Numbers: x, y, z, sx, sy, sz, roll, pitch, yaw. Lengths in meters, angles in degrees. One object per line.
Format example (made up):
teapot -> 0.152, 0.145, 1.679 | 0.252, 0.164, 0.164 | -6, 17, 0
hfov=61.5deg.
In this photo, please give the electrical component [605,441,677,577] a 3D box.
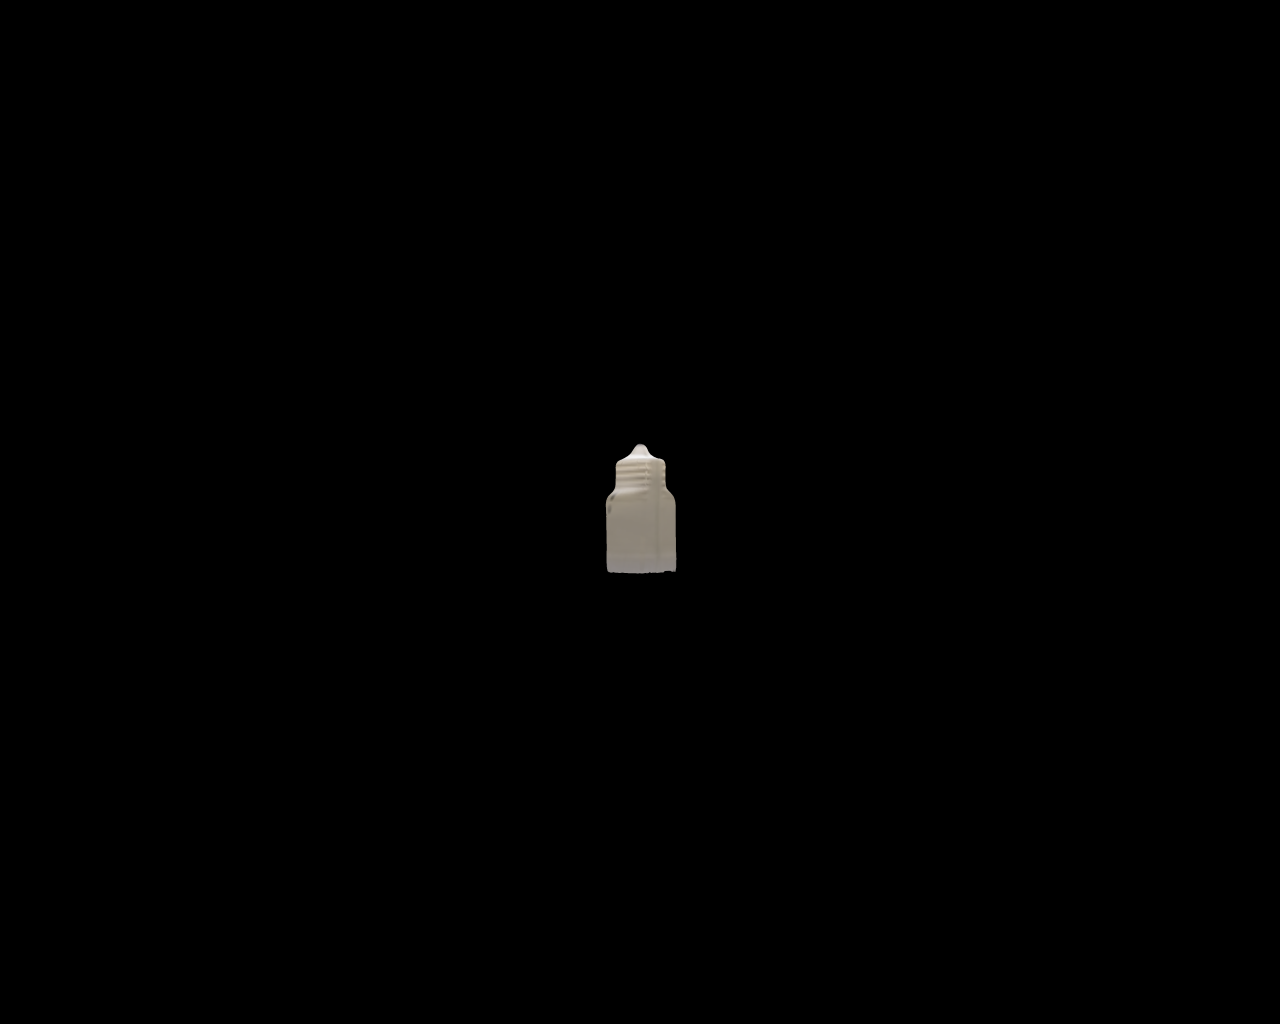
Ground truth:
electrical component -> 0.001, -0.003, 0.650 | 0.043, 0.081, 0.043 | 0, 0, 0
